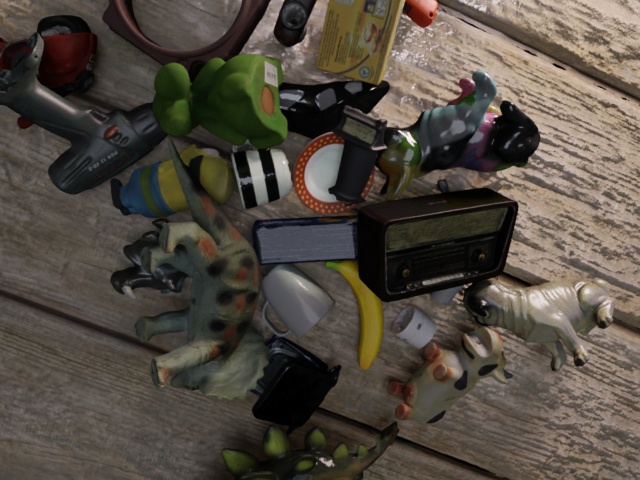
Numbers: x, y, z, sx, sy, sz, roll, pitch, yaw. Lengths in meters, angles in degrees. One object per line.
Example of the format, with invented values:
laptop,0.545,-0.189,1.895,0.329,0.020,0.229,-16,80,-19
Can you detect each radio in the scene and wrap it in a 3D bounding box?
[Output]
radio,0.169,0.005,0.783,0.230,0.073,0.131,-9,117,-20

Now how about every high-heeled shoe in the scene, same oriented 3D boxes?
high-heeled shoe,-0.031,-0.217,0.797,0.249,0.086,0.145,-27,69,-15

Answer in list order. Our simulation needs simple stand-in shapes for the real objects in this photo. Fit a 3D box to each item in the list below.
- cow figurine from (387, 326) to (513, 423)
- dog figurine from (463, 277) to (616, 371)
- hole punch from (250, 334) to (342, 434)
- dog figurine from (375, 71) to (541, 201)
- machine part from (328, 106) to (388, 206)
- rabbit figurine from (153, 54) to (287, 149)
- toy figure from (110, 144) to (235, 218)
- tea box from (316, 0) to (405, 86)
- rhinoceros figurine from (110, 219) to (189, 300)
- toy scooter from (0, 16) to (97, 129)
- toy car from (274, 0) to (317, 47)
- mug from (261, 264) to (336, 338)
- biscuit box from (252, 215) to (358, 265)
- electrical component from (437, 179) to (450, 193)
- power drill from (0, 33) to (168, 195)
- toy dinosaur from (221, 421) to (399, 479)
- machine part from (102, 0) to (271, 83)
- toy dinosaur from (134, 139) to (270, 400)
cow figurine,0.214,0.214,0.848,0.127,0.086,0.195,25,114,-31
dog figurine,0.342,0.090,0.847,0.191,0.121,0.172,37,62,9
hole punch,-0.052,0.226,0.857,0.115,0.092,0.142,32,95,-36
dog figurine,0.186,-0.127,0.793,0.191,0.108,0.219,42,100,-12
machine part,0.050,-0.117,0.773,0.084,0.039,0.138,24,122,22
rabbit figurine,-0.146,-0.168,0.690,0.170,0.159,0.121,-3,103,21
toy figure,-0.212,-0.075,0.784,0.180,0.082,0.089,-16,87,6
tea box,0.062,-0.311,0.736,0.098,0.068,0.169,19,122,5
rhinoceros figurine,-0.224,0.025,0.815,0.190,0.073,0.112,-19,114,-4
toy scooter,-0.395,-0.233,0.758,0.184,0.075,0.135,-11,100,2
toy car,-0.010,-0.367,0.747,0.053,0.089,0.202,25,97,-2
mug,-0.048,0.092,0.835,0.109,0.081,0.107,-41,90,24
biscuit box,-0.002,-0.002,0.824,0.203,0.059,0.062,-3,101,-3
electrical component,0.190,-0.046,0.846,0.063,0.021,0.094,-19,101,1
power drill,-0.320,-0.180,0.737,0.232,0.086,0.207,-39,140,10
toy dinosaur,-0.084,0.398,0.840,0.471,0.105,0.198,-29,117,-6
machine part,-0.187,-0.341,0.745,0.201,0.087,0.201,34,96,-9
toy dinosaur,-0.148,0.072,0.756,0.192,0.131,0.404,-1,112,-39
